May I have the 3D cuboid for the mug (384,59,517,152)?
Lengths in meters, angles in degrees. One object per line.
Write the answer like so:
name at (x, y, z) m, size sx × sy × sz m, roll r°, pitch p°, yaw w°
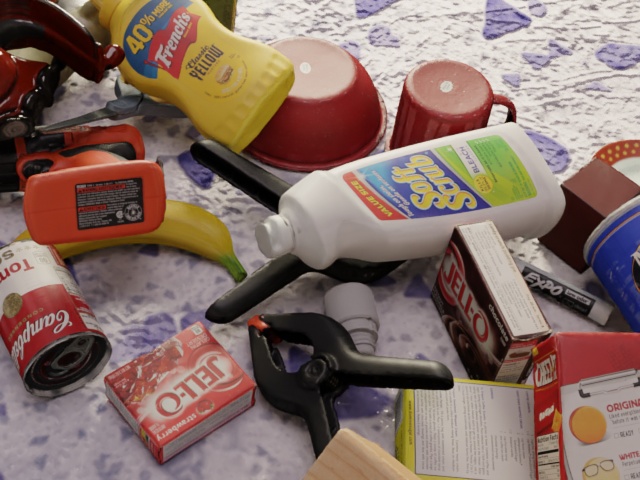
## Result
mug at (0.121, -0.108, 0.963) m, size 0.117 × 0.081 × 0.093 m, roll -1°, pitch 50°, yaw -8°

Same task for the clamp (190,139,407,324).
clamp at (-0.006, 0.001, 0.873) m, size 0.209 × 0.036 × 0.164 m, roll 8°, pitch 60°, yaw -14°

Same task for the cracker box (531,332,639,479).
cracker box at (0.228, 0.172, 0.701) m, size 0.164 × 0.072 × 0.213 m, roll 2°, pitch 75°, yaw -6°

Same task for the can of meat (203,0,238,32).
can of meat at (-0.126, -0.231, 1.024) m, size 0.084 × 0.102 × 0.057 m, roll 39°, pitch 55°, yaw 21°

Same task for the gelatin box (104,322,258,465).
gelatin box at (-0.102, 0.111, 0.787) m, size 0.089 × 0.030 × 0.073 m, roll -30°, pitch 60°, yaw -27°

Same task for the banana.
banana at (-0.158, -0.004, 0.871) m, size 0.197 × 0.037 × 0.069 m, roll 2°, pitch 48°, yaw -6°

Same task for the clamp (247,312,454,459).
clamp at (0.014, 0.098, 0.779) m, size 0.120 × 0.039 × 0.172 m, roll -38°, pitch 51°, yaw -8°

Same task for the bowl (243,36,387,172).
bowl at (-0.014, -0.139, 0.991) m, size 0.162 × 0.055 × 0.162 m, roll 3°, pitch 49°, yaw -4°

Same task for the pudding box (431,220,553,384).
pudding box at (0.129, 0.055, 0.823) m, size 0.039 × 0.090 × 0.113 m, roll -12°, pitch 53°, yaw -18°

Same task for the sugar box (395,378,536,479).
sugar box at (0.144, 0.152, 0.774) m, size 0.176 × 0.048 × 0.093 m, roll 8°, pitch 51°, yaw -5°

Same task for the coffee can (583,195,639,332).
coffee can at (0.287, 0.042, 0.840) m, size 0.102 × 0.103 × 0.140 m, roll -15°, pitch 57°, yaw -18°

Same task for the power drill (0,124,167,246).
power drill at (-0.211, -0.050, 0.837) m, size 0.184 × 0.057 × 0.188 m, roll -10°, pitch 22°, yaw -23°

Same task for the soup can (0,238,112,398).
soup can at (-0.207, 0.057, 0.794) m, size 0.068 × 0.068 × 0.102 m, roll -22°, pitch 56°, yaw -23°

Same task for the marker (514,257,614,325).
marker at (0.187, 0.035, 0.893) m, size 0.121 × 0.020 × 0.020 m, roll 28°, pitch 52°, yaw 16°

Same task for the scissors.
scissors at (-0.184, -0.122, 0.936) m, size 0.096 × 0.016 × 0.201 m, roll 32°, pitch 29°, yaw 33°

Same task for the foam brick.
foam brick at (0.228, -0.021, 0.907) m, size 0.052 × 0.078 × 0.051 m, roll -33°, pitch 63°, yaw -29°

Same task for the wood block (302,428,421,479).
wood block at (0.075, 0.212, 0.627) m, size 0.206 × 0.090 × 0.090 m, roll 35°, pitch 86°, yaw 27°

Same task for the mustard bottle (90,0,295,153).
mustard bottle at (-0.122, -0.164, 0.929) m, size 0.192 × 0.058 × 0.096 m, roll 36°, pitch 82°, yaw 10°

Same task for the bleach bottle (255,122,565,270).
bleach bottle at (0.069, -0.023, 0.853) m, size 0.250 × 0.068 × 0.102 m, roll -16°, pitch 66°, yaw -26°
